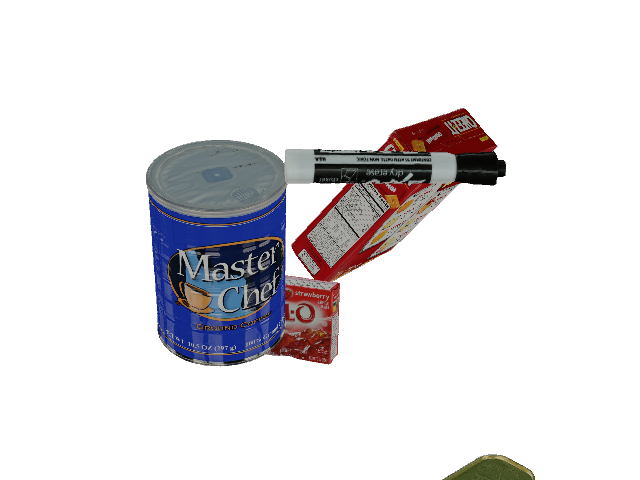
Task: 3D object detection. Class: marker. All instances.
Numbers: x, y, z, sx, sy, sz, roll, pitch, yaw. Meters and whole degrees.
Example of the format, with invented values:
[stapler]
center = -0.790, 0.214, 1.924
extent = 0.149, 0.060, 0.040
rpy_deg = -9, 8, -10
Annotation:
[marker]
center = 0.041, -0.040, 0.582
extent = 0.121, 0.020, 0.020
rpy_deg = 0, 0, -4

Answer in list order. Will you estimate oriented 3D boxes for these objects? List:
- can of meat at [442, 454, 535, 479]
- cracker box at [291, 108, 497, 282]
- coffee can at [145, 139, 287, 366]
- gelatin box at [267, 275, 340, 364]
[can of meat]
center = 0.131, 0.241, 0.889
extent = 0.101, 0.084, 0.058
rpy_deg = -21, 28, -35
[cracker box]
center = 0.083, -0.052, 1.247
extent = 0.163, 0.072, 0.214
rpy_deg = -25, -18, -51
[coffee can]
center = -0.076, 0.009, 0.809
extent = 0.103, 0.140, 0.103
rpy_deg = 1, 34, -1
[gelatin box]
center = -0.028, 0.072, 0.998
extent = 0.089, 0.073, 0.030
rpy_deg = 7, 17, 17
